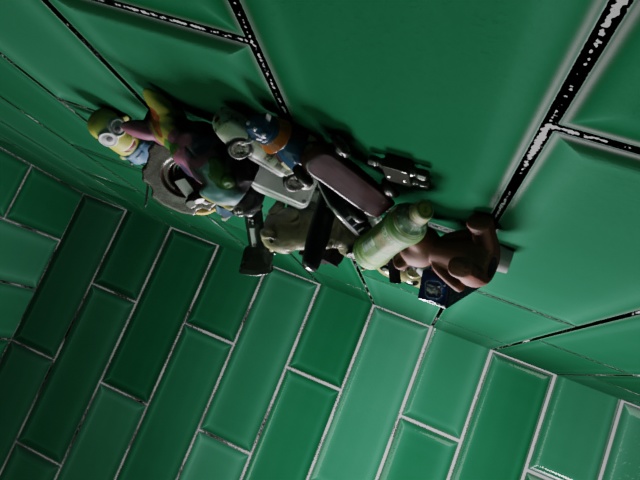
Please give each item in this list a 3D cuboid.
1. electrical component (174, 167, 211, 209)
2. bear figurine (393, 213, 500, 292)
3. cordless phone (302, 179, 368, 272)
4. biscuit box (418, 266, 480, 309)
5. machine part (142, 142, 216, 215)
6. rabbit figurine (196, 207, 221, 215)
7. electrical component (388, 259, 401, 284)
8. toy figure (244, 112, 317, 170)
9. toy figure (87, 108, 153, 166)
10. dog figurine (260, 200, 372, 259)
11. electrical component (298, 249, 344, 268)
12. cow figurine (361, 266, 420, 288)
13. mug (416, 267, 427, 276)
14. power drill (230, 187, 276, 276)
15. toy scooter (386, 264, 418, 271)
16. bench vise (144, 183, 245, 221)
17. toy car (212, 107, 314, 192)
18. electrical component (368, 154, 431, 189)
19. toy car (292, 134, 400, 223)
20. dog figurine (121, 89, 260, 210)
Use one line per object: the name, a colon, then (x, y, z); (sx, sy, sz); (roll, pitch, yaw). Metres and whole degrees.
electrical component: (-0.229, -0.107, 1.001); (0.045, 0.102, 0.078); (-14, 127, 16)
bear figurine: (0.209, 0.010, 0.940); (0.196, 0.120, 0.131); (22, 168, 37)
cordless phone: (0.027, -0.021, 0.956); (0.089, 0.184, 0.146); (13, 167, 25)
biscuit box: (0.267, 0.076, 1.064); (0.059, 0.062, 0.202); (17, -162, 33)
machine part: (-0.269, -0.135, 1.078); (0.179, 0.179, 0.056); (23, -149, -6)
rabbit figurine: (-0.301, -0.132, 1.390); (0.162, 0.121, 0.173); (16, -172, -23)
electrical component: (0.164, 0.027, 1.106); (0.048, 0.119, 0.075); (-14, -172, -31)
toy figure: (-0.055, -0.146, 0.811); (0.154, 0.064, 0.058); (29, 180, -39)
toy figure: (-0.438, -0.223, 1.202); (0.089, 0.082, 0.180); (15, 171, 26)
dog figurine: (-0.001, -0.007, 1.033); (0.191, 0.172, 0.121); (23, 131, 18)
electrical component: (0.008, 0.001, 1.331); (0.134, 0.115, 0.058); (9, 161, 48)
cow figurine: (0.178, 0.060, 1.371); (0.195, 0.085, 0.127); (20, 177, 26)
mug: (0.279, 0.077, 1.247); (0.107, 0.081, 0.109); (29, 178, 14)
power drill: (-0.141, -0.032, 1.088); (0.086, 0.207, 0.232); (-7, -151, 5)
toy scooter: (0.165, 0.023, 1.232); (0.135, 0.075, 0.184); (23, 175, 6)
bench vise: (-0.269, -0.119, 1.215); (0.241, 0.129, 0.223); (6, 164, -6)
toy car: (-0.086, -0.143, 0.874); (0.201, 0.056, 0.074); (28, -156, -36)
electrical component: (0.117, -0.101, 0.795); (0.094, 0.021, 0.063); (19, 170, 18)
toy car: (0.045, -0.093, 0.836); (0.202, 0.089, 0.053); (29, -150, -43)
dog figurine: (-0.223, -0.160, 0.918); (0.219, 0.108, 0.192); (30, -162, -23)
